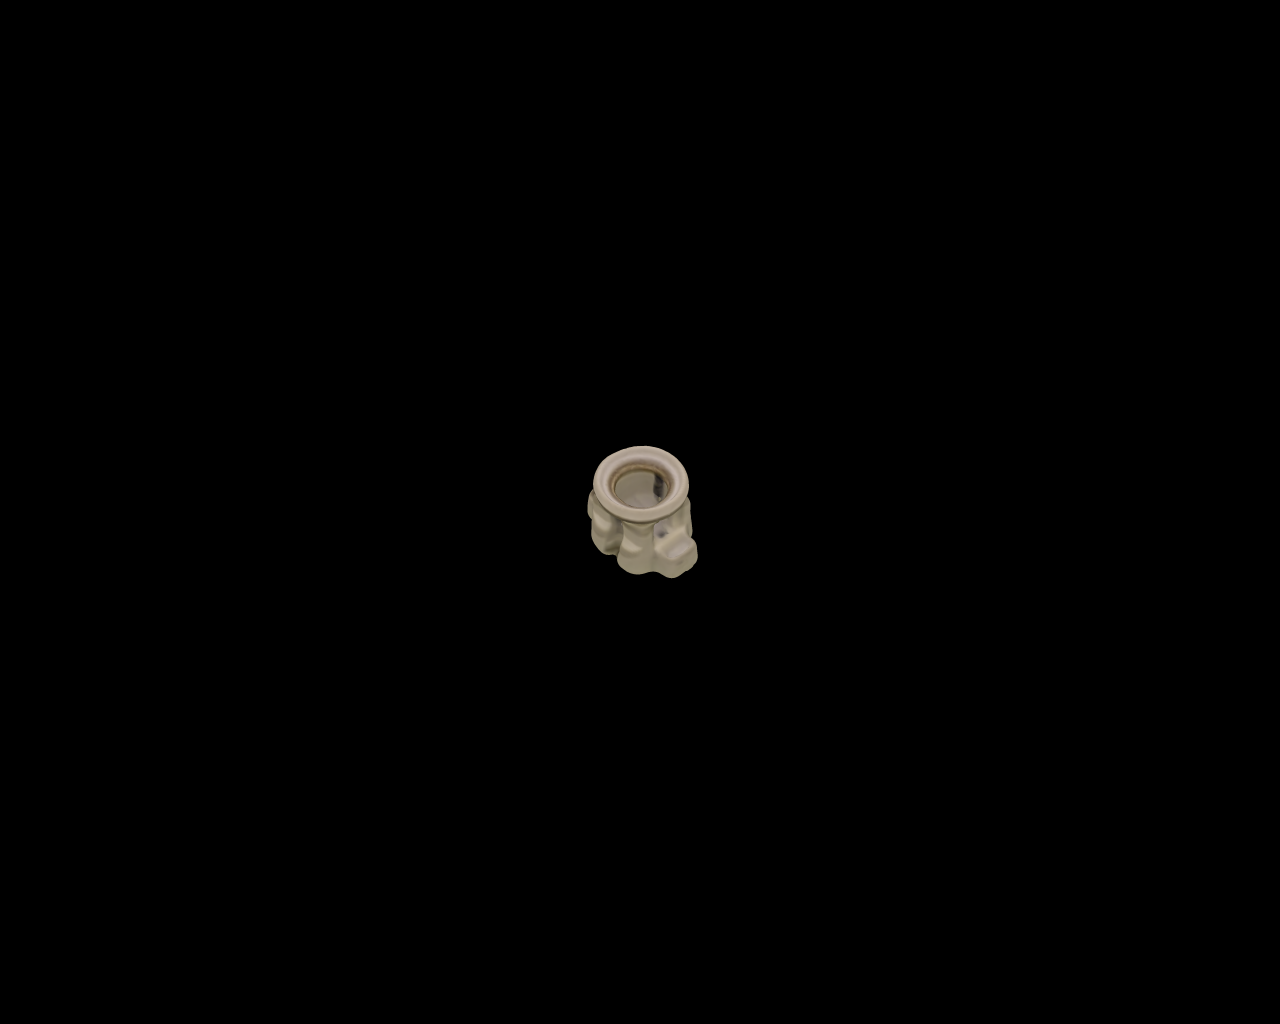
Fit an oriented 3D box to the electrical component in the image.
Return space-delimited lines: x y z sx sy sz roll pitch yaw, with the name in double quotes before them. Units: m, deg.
"electrical component" 0.001 -0.003 0.650 0.058 0.056 0.078 -36 58 -27
